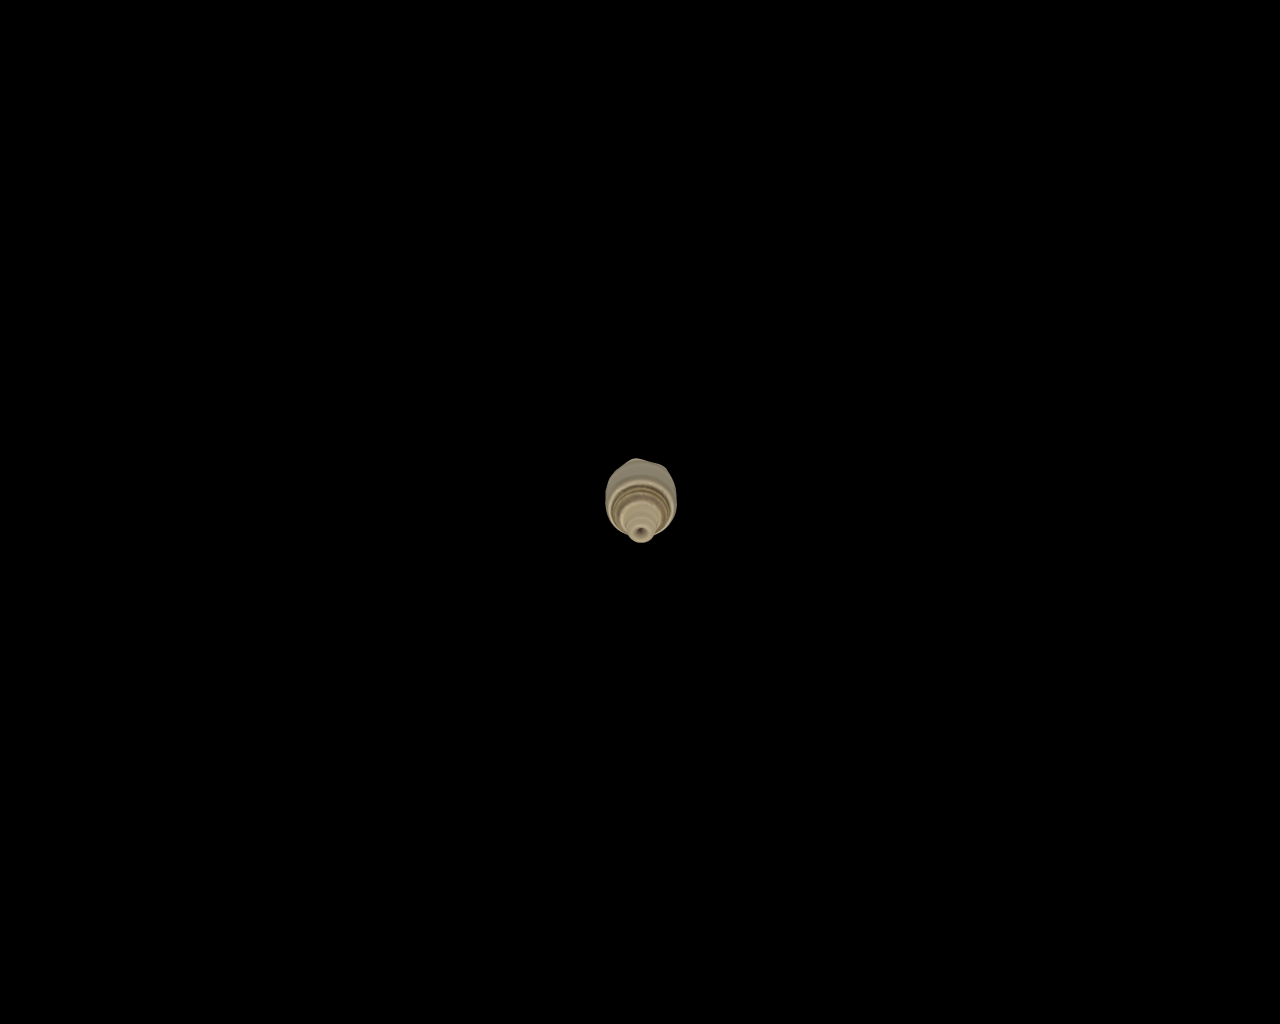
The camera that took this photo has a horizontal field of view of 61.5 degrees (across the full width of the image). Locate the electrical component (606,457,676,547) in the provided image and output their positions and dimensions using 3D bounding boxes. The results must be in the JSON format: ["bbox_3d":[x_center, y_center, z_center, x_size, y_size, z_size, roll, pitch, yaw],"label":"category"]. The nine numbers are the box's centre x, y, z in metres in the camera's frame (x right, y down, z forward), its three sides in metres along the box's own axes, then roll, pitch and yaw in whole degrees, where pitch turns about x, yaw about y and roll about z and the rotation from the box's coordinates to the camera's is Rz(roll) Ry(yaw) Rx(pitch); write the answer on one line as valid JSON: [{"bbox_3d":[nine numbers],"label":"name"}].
[{"bbox_3d":[0.001,-0.003,0.650,0.043,0.043,0.062,0,30,0],"label":"electrical component"}]
